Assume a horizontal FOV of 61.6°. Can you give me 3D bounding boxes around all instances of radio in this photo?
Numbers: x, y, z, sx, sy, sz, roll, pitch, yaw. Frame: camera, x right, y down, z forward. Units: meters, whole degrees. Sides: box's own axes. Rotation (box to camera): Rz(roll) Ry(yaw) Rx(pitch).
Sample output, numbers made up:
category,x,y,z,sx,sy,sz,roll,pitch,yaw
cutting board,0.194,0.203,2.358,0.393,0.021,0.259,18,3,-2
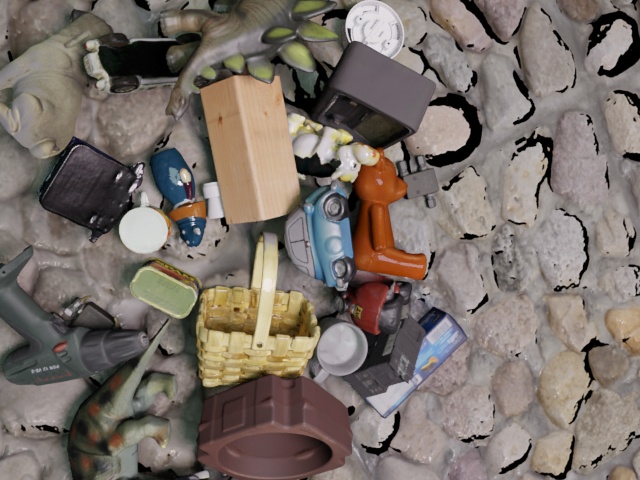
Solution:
category,x,y,z,sx,sy,sz,roll,pitch,yaw
radio,0.067,-0.198,0.786,0.131,0.229,0.073,26,86,-8

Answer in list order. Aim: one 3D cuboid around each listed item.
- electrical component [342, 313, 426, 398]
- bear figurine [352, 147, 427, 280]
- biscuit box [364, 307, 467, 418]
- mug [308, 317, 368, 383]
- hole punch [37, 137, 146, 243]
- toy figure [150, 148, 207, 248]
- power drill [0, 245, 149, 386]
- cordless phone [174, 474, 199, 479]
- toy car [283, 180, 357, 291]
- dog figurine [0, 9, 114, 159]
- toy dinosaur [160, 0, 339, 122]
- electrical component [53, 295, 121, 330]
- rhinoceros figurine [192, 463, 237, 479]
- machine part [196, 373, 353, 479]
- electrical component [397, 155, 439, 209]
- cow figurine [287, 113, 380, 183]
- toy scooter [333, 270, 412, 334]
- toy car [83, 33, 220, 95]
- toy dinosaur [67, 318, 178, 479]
category,x,y,z,sx,sy,sz,roll,pitch,yaw
electrical component,0.097,0.190,0.873,0.058,0.134,0.115,48,43,-13
bear figurine,0.106,-0.044,0.866,0.132,0.120,0.195,10,88,-15
biscuit box,0.156,0.207,0.922,0.202,0.063,0.059,-43,100,-5
mug,0.018,0.175,0.870,0.081,0.107,0.109,28,88,-13
hole punch,-0.347,-0.082,0.803,0.115,0.092,0.142,33,86,-38
toy figure,-0.212,-0.064,0.830,0.058,0.064,0.154,-24,98,-22
power drill,-0.384,0.111,0.768,0.232,0.086,0.207,-23,117,18
cordless phone,-0.203,0.457,0.777,0.089,0.147,0.184,21,96,-13
toy car,-0.002,-0.002,0.793,0.103,0.109,0.161,-5,86,6
dog figurine,-0.349,-0.216,0.747,0.190,0.121,0.172,-36,80,-5
toy dinosaur,-0.069,-0.329,0.766,0.199,0.105,0.471,23,63,10
electrical component,-0.355,0.130,0.831,0.078,0.045,0.102,-45,101,-5
rhinoceros figurine,-0.160,0.434,0.885,0.112,0.073,0.190,-5,98,1
machine part,-0.068,0.291,0.819,0.201,0.087,0.201,-26,131,21
electrical component,0.167,-0.095,0.917,0.063,0.021,0.094,-18,99,-8
cow figurine,0.008,-0.127,0.824,0.068,0.168,0.098,8,108,-54
toy scooter,0.070,0.089,0.854,0.135,0.184,0.075,14,104,13
toy car,-0.238,-0.254,0.776,0.202,0.056,0.073,-18,98,-39
toy dinosaur,-0.321,0.319,0.824,0.192,0.131,0.404,1,89,-11
